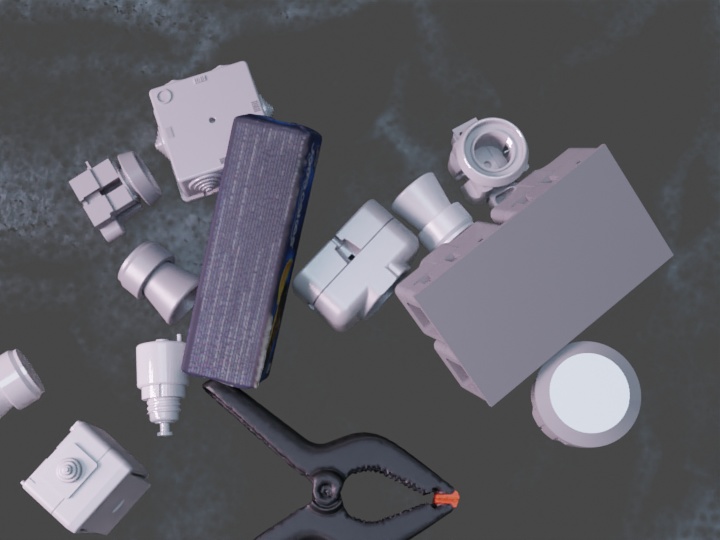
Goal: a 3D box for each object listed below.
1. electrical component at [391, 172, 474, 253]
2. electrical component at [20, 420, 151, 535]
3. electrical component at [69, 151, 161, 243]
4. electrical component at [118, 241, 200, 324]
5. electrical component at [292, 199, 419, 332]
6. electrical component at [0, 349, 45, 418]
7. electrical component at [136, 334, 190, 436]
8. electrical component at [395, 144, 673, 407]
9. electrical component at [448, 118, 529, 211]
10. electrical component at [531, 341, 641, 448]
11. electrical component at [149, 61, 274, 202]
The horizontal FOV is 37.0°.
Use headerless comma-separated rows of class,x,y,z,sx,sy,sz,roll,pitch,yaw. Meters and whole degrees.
electrical component,0.059,-0.044,0.867,0.045,0.045,0.055,-39,80,-9
electrical component,-0.198,0.155,0.788,0.061,0.096,0.061,40,79,7
electrical component,-0.195,-0.064,0.868,0.055,0.048,0.066,-32,79,0
electrical component,-0.157,0.009,0.851,0.055,0.045,0.045,38,79,8
electrical component,0.000,0.000,0.850,0.059,0.053,0.095,42,79,8
electrical component,-0.278,0.092,0.829,0.055,0.045,0.045,-33,79,-9
electrical component,-0.152,0.089,0.834,0.040,0.040,0.078,-4,77,-2
electrical component,0.132,0.001,0.829,0.186,0.060,0.105,-38,105,-9
electrical component,0.105,-0.089,0.872,0.058,0.057,0.078,-28,78,-7
electrical component,0.172,0.098,0.831,0.080,0.051,0.080,0,76,-1
electrical component,-0.118,-0.114,0.879,0.100,0.048,0.099,-19,78,-5
